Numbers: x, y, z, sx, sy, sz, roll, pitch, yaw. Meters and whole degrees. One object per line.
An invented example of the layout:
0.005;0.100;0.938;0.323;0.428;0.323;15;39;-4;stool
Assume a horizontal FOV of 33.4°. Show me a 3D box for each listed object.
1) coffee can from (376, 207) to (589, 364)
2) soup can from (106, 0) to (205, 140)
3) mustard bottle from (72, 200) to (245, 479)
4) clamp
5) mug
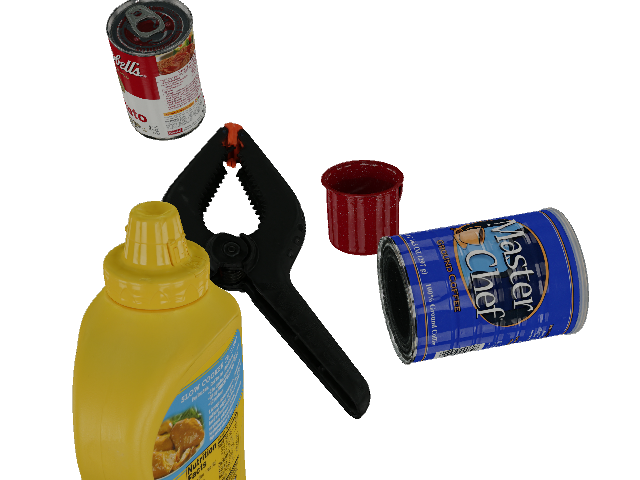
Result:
0.125;0.035;0.843;0.140;0.103;0.103;-10;1;-9;coffee can
-0.132;-0.140;0.872;0.068;0.068;0.102;0;-36;2;soup can
-0.065;0.074;0.444;0.058;0.192;0.096;12;28;20;mustard bottle
-0.046;0.020;0.664;0.164;0.210;0.036;8;-32;-3;clamp
0.056;-0.041;1.225;0.093;0.081;0.117;18;36;33;mug
